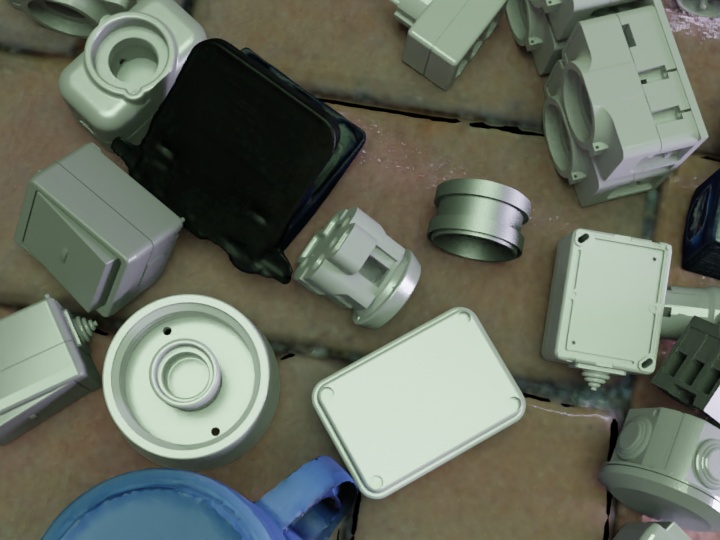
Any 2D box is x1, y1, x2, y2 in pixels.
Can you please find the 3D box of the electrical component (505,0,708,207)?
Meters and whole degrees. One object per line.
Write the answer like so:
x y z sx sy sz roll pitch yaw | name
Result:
0.147 -0.145 0.690 0.060 0.105 0.186 -14 78 -6 | electrical component

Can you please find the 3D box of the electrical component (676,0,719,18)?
0.230 -0.223 0.743 0.079 0.044 0.077 15 77 1 | electrical component

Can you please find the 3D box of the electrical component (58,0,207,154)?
-0.144 -0.128 0.697 0.054 0.059 0.095 43 79 7 | electrical component

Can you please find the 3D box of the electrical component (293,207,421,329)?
0.000 0.000 0.668 0.057 0.078 0.058 37 77 -15 | electrical component

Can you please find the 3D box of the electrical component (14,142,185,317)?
-0.168 -0.027 0.660 0.096 0.061 0.061 39 45 6 | electrical component

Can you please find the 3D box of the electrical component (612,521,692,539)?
0.189 0.196 0.634 0.096 0.061 0.061 39 78 6 | electrical component

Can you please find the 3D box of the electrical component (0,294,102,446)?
-0.200 0.061 0.648 0.096 0.061 0.061 -25 79 -8 | electrical component

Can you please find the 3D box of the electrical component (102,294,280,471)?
-0.103 0.066 0.652 0.108 0.060 0.108 1 77 -2 | electrical component

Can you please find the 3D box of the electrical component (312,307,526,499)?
0.035 0.082 0.656 0.113 0.057 0.078 -28 79 -8 | electrical component

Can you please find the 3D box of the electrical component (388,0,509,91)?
0.049 -0.174 0.722 0.077 0.047 0.065 36 79 5 | electrical component

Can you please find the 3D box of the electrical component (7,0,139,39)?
-0.190 -0.191 0.714 0.089 0.050 0.055 15 76 1 | electrical component

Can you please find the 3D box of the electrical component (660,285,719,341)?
0.210 0.028 0.686 0.046 0.040 0.040 7 77 4 | electrical component

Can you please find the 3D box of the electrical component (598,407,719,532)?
0.188 0.120 0.643 0.080 0.080 0.051 24 72 3 | electrical component

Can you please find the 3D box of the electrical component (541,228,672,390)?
0.152 0.028 0.676 0.062 0.061 0.096 10 84 0 | electrical component
